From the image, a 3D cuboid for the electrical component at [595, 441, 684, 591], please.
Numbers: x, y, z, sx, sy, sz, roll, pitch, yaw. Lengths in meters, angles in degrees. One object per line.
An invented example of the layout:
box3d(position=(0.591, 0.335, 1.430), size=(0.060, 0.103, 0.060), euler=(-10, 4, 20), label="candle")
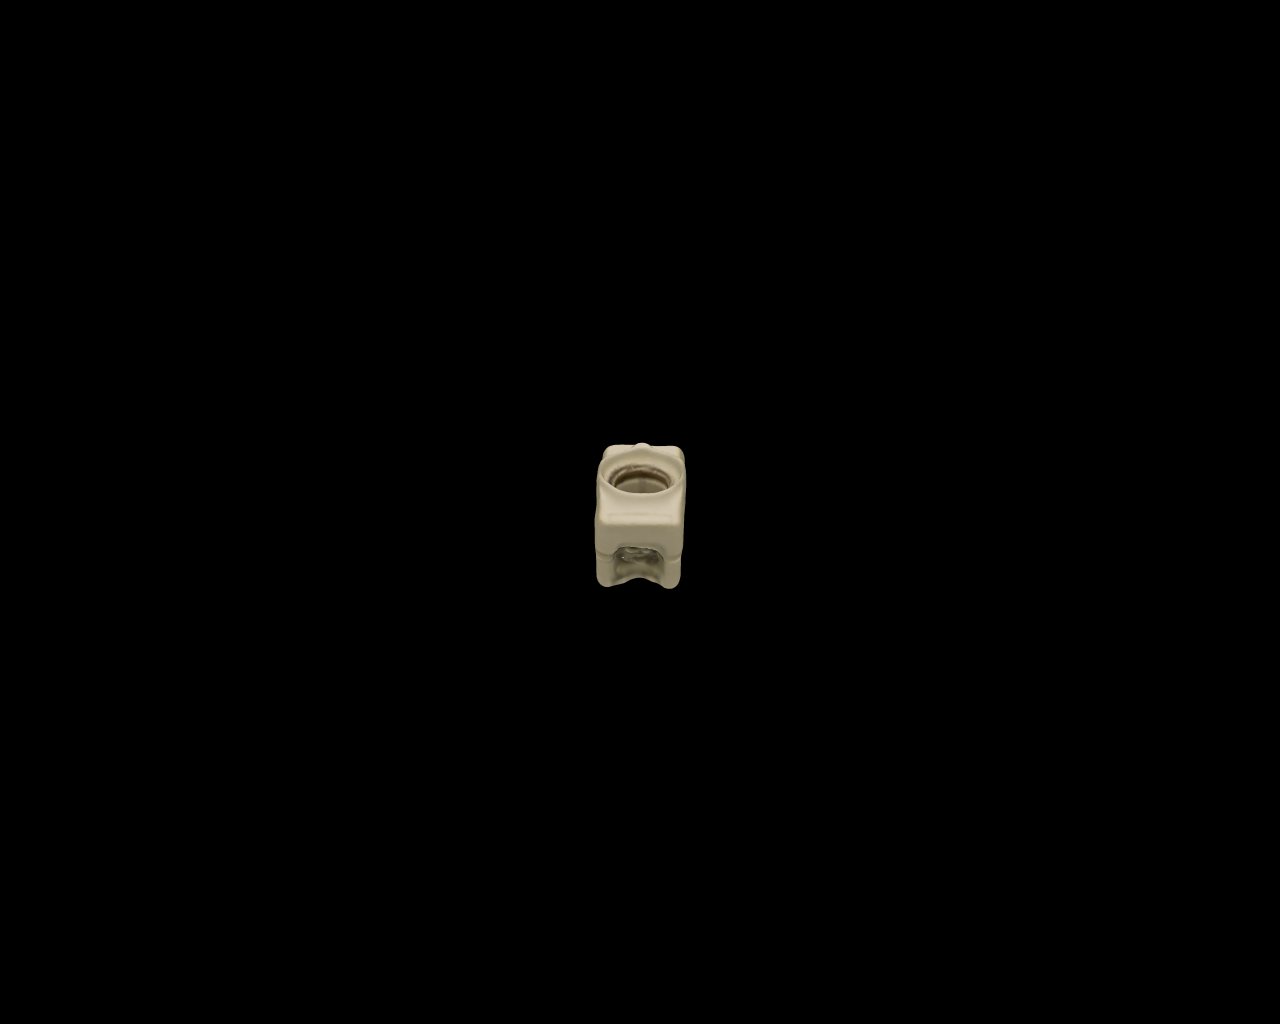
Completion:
box3d(position=(0.001, -0.003, 0.650), size=(0.050, 0.055, 0.090), euler=(1, 35, 2), label="electrical component")
